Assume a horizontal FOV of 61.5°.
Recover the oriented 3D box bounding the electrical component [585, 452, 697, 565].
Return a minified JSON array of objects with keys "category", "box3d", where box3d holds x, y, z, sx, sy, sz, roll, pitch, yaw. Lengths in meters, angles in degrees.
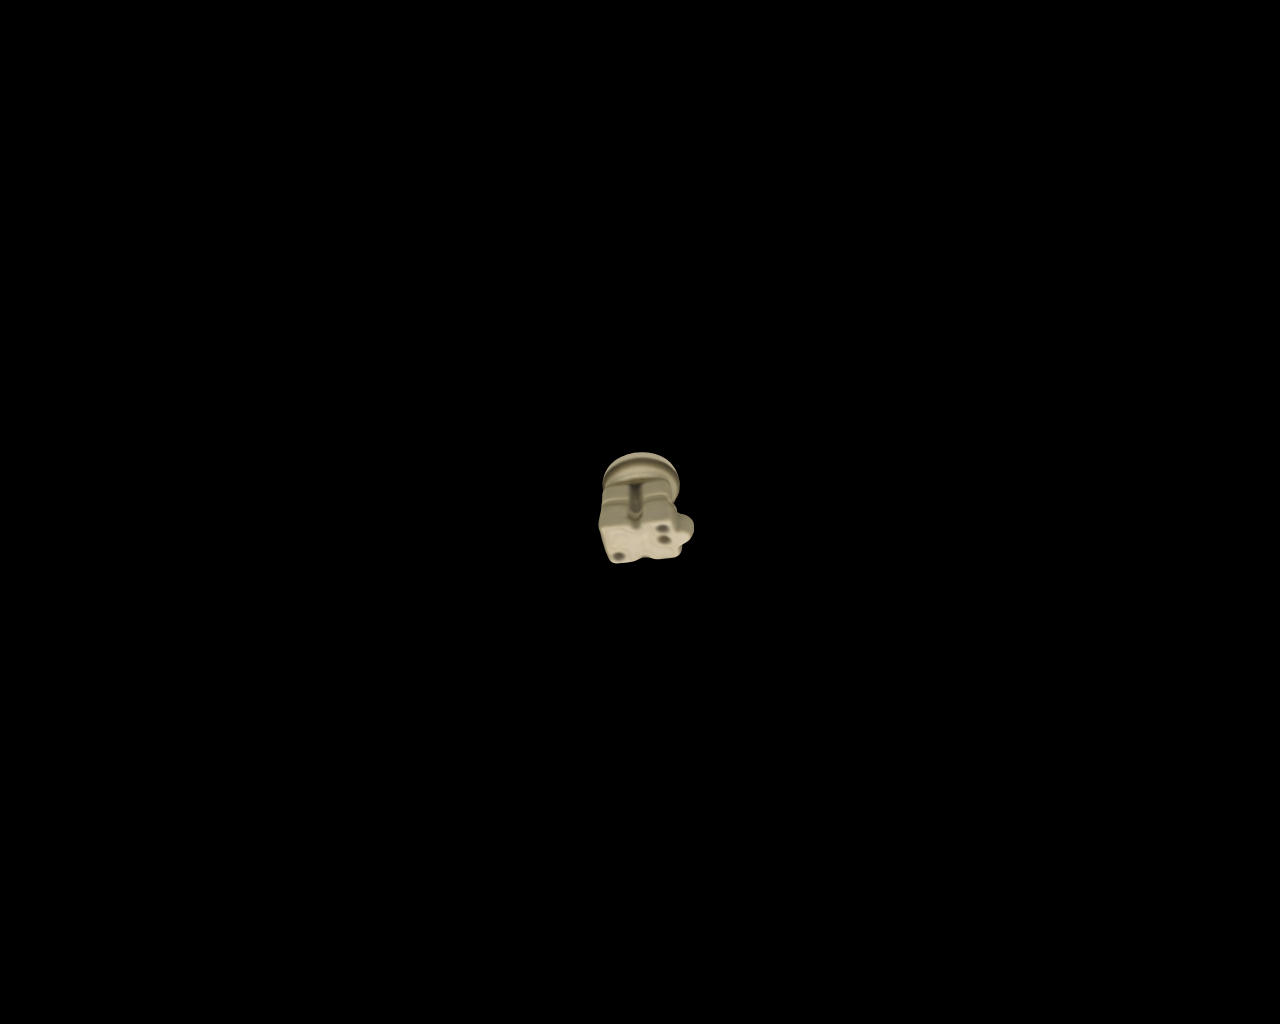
[{"category":"electrical component","box3d":[0.001,-0.003,0.650,0.066,0.055,0.048,-6,-43,7]}]
